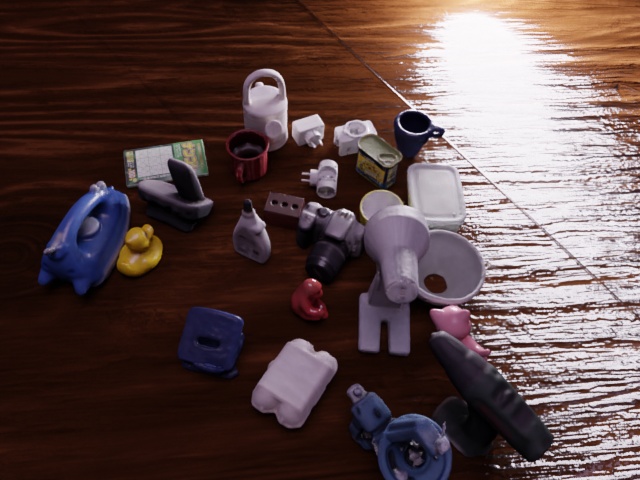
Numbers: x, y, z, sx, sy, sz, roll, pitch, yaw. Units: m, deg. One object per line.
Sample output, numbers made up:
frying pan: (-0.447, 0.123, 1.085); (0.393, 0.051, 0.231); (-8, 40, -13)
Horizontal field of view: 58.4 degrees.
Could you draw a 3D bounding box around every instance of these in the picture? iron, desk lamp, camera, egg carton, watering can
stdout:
iron: (-0.450, -0.030, 1.110); (0.118, 0.141, 0.258); (13, 56, 6)
desk lamp: (0.134, 0.074, 1.034); (0.118, 0.213, 0.203); (4, 56, -1)
camera: (0.010, 0.004, 1.141); (0.143, 0.101, 0.137); (23, 58, 12)
egg carton: (-0.044, 0.246, 0.993); (0.107, 0.069, 0.150); (27, 59, 14)
watering can: (-0.118, -0.293, 1.277); (0.101, 0.194, 0.172); (-31, 63, -22)

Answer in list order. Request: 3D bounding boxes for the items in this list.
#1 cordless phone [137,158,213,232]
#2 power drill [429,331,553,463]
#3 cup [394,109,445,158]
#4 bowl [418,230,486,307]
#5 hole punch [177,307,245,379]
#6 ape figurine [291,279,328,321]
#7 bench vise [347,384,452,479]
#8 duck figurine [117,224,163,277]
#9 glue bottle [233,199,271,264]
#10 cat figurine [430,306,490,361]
cordless phone: (-0.298, -0.114, 1.150); (0.147, 0.185, 0.094); (18, 57, 9)
power drill: (0.247, 0.265, 0.915); (0.229, 0.208, 0.076); (40, 63, 21)
cup: (0.223, -0.236, 1.320); (0.117, 0.095, 0.091); (8, 56, 2)
bowl: (0.236, 0.067, 1.128); (0.167, 0.075, 0.167); (2, 56, -2)
hole punch: (-0.190, 0.182, 1.014); (0.108, 0.091, 0.101); (12, 56, 4)
ape figurine: (-0.017, 0.106, 1.076); (0.076, 0.092, 0.078); (10, 56, 3)
bench vise: (0.115, 0.305, 0.873); (0.207, 0.220, 0.122); (27, 59, 15)
duck figurine: (-0.358, 0.015, 1.119); (0.077, 0.086, 0.105); (27, 59, 14)
glue bottle: (-0.134, -0.022, 1.106); (0.078, 0.173, 0.037); (26, 58, 14)
cat figurine: (0.254, 0.172, 1.033); (0.067, 0.118, 0.127); (-34, 64, -23)
